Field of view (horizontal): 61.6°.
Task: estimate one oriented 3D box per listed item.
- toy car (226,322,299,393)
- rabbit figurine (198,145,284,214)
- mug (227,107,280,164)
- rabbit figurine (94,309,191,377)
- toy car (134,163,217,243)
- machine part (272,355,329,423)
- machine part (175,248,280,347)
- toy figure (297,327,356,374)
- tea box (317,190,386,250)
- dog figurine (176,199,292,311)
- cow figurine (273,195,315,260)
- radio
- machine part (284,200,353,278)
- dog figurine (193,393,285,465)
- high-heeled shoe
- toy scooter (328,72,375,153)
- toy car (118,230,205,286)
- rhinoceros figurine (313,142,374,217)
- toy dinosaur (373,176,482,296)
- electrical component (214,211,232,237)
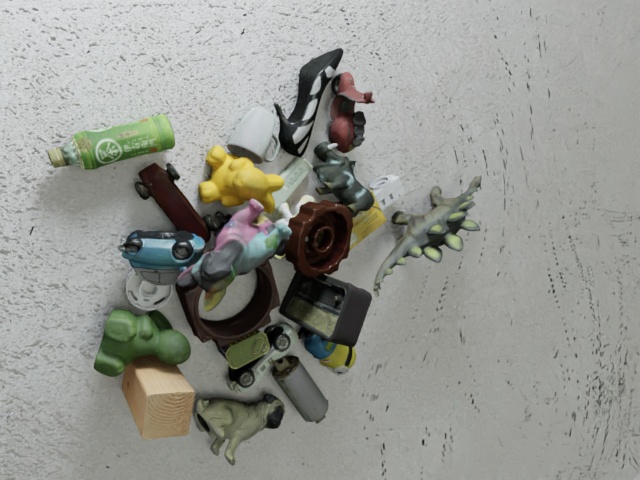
[{"bbox_3d":[-0.138,0.275,1.263,0.202,0.074,0.056,-44,120,-14],"label":"toy car"},{"bbox_3d":[-0.156,-0.110,1.102,0.162,0.173,0.122,23,85,-28],"label":"rabbit figurine"},{"bbox_3d":[-0.130,-0.222,1.145,0.109,0.081,0.107,26,79,-28],"label":"mug"},{"bbox_3d":[-0.346,0.209,1.079,0.170,0.159,0.121,17,95,-14],"label":"rabbit figurine"},{"bbox_3d":[-0.294,-0.069,1.101,0.089,0.053,0.202,-33,118,0],"label":"toy car"},{"bbox_3d":[-0.047,0.371,1.338,0.079,0.079,0.243,-39,117,-17],"label":"machine part"},{"bbox_3d":[-0.197,0.117,1.171,0.201,0.087,0.201,-24,118,-23],"label":"machine part"},{"bbox_3d":[0.023,0.269,1.353,0.089,0.082,0.180,-47,118,-10],"label":"toy figure"},{"bbox_3d":[0.067,-0.042,1.310,0.170,0.068,0.098,-37,117,-19],"label":"tea box"},{"bbox_3d":[-0.167,0.033,1.034,0.108,0.191,0.219,44,77,0],"label":"dog figurine"},{"bbox_3d":[-0.060,-0.031,1.213,0.167,0.098,0.068,-39,144,-15],"label":"cow figurine"},{"bbox_3d":[0.010,0.147,1.228,0.073,0.230,0.131,26,85,-36],"label":"radio"},{"bbox_3d":[-0.002,-0.004,1.184,0.179,0.056,0.179,-18,117,-41],"label":"machine part"},{"bbox_3d":[-0.184,0.400,1.265,0.190,0.121,0.172,-36,121,-34],"label":"dog figurine"},{"bbox_3d":[-0.007,-0.305,1.203,0.249,0.086,0.145,-45,130,-15],"label":"high-heeled shoe"},{"bbox_3d":[0.075,-0.285,1.216,0.075,0.135,0.183,-10,108,-30],"label":"toy scooter"},{"bbox_3d":[-0.307,0.038,1.048,0.162,0.109,0.102,0,103,-16],"label":"toy car"},{"bbox_3d":[0.050,-0.140,1.235,0.112,0.073,0.190,-39,90,-18],"label":"rhinoceros figurine"},{"bbox_3d":[0.272,-0.021,1.359,0.471,0.199,0.105,-41,116,-18],"label":"toy dinosaur"},{"bbox_3d":[-0.202,-0.020,1.184,0.094,0.021,0.063,41,81,-32],"label":"electrical component"}]
